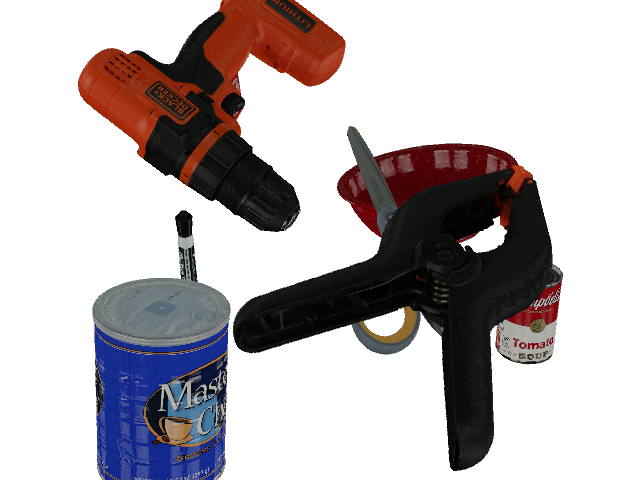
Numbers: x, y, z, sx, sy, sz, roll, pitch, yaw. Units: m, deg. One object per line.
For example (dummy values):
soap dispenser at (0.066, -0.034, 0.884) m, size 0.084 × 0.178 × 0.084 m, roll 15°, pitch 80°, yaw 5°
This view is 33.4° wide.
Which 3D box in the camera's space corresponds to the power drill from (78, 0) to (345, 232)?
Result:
power drill at (-0.058, -0.109, 0.797) m, size 0.187 × 0.184 × 0.057 m, roll -50°, pitch -3°, yaw -41°

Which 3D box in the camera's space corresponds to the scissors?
scissors at (0.034, 0.001, 0.697) m, size 0.096 × 0.016 × 0.202 m, roll -25°, pitch 52°, yaw -18°

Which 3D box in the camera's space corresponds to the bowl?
bowl at (0.098, -0.035, 0.956) m, size 0.162 × 0.055 × 0.162 m, roll -9°, pitch 22°, yaw 3°

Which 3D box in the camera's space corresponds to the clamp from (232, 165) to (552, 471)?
clamp at (0.059, 0.026, 0.475) m, size 0.120 × 0.039 × 0.171 m, roll 38°, pitch 55°, yaw 24°

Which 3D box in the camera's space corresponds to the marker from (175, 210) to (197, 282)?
marker at (-0.149, 0.020, 1.195) m, size 0.020 × 0.121 × 0.020 m, roll -1°, pitch 32°, yaw 0°

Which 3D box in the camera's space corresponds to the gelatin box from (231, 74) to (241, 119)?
gelatin box at (-0.102, -0.126, 0.992) m, size 0.030 × 0.089 × 0.073 m, roll 10°, pitch -42°, yaw 15°

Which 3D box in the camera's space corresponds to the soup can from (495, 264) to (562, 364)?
soup can at (0.236, 0.081, 1.217) m, size 0.068 × 0.102 × 0.068 m, roll 0°, pitch 25°, yaw 0°

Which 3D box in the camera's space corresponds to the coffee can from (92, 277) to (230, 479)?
coffee can at (-0.123, 0.113, 0.826) m, size 0.103 × 0.140 × 0.103 m, roll 3°, pitch 23°, yaw -1°
